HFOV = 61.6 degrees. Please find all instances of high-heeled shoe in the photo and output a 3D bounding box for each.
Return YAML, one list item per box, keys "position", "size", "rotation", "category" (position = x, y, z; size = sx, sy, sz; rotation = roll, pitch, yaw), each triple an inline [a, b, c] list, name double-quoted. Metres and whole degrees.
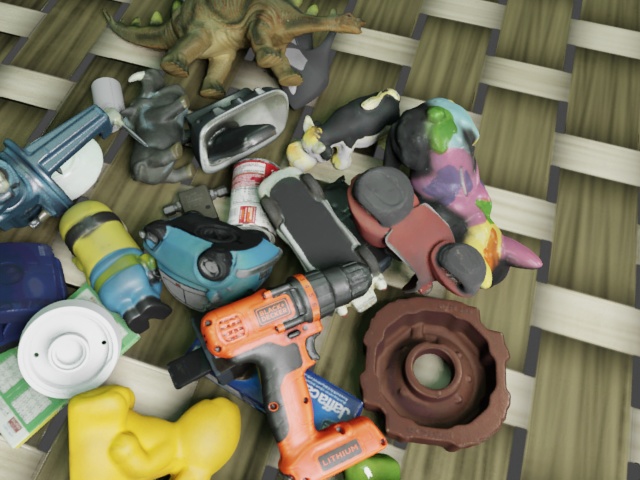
- position: [-0.068, -0.307, 0.859]
  size: [0.249, 0.086, 0.145]
  rotation: [36, 99, 35]
  category: "high-heeled shoe"

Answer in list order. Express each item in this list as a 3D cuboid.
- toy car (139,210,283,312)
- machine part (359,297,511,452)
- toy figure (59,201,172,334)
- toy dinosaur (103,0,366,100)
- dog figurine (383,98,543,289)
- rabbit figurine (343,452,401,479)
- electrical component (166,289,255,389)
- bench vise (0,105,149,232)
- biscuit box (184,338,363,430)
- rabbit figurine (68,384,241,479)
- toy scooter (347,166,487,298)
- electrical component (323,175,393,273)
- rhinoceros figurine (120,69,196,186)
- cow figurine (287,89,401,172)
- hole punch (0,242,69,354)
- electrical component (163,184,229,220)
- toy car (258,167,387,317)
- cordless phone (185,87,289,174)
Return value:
- position: [-0.133, 0.033, 0.630]
  size: [0.162, 0.102, 0.109]
  rotation: [17, 20, 18]
  category: "toy car"
- position: [0.128, 0.151, 0.616]
  size: [0.179, 0.056, 0.179]
  rotation: [-1, 62, 1]
  category: "machine part"
- position: [-0.253, 0.027, 0.663]
  size: [0.082, 0.089, 0.180]
  rotation: [-26, 62, -29]
  category: "toy figure"
- position: [-0.158, -0.320, 0.810]
  size: [0.472, 0.105, 0.198]
  rotation: [3, 74, 20]
  category: "toy dinosaur"
- position: [0.173, -0.045, 0.653]
  size: [0.108, 0.191, 0.219]
  rotation: [-19, 49, -16]
  category: "dog figurine"
- position: [0.004, 0.287, 0.502]
  size: [0.170, 0.159, 0.121]
  rotation: [7, 17, -27]
  category: "rabbit figurine"
- position: [-0.108, 0.112, 0.574]
  size: [0.119, 0.047, 0.075]
  rotation: [-22, 64, -13]
  category: "electrical component"
- position: [-0.342, -0.093, 0.658]
  size: [0.129, 0.223, 0.240]
  rotation: [43, 70, 1]
  category: "bench vise"
- position: [-0.052, 0.163, 0.608]
  size: [0.203, 0.059, 0.063]
  rotation: [27, 66, 14]
  category: "biscuit box"
- position: [-0.163, 0.218, 0.556]
  size: [0.173, 0.122, 0.162]
  rotation: [-5, 64, -23]
  category: "rabbit figurine"
- position: [0.100, 0.005, 0.612]
  size: [0.075, 0.135, 0.184]
  rotation: [-40, 72, -16]
  category: "toy scooter"
- position: [0.029, -0.002, 0.693]
  size: [0.115, 0.058, 0.134]
  rotation: [-38, 69, -15]
  category: "electrical component"
- position: [-0.233, -0.163, 0.775]
  size: [0.112, 0.073, 0.190]
  rotation: [-10, 65, 7]
  category: "rhinoceros figurine"
- position: [0.033, -0.150, 0.746]
  size: [0.167, 0.098, 0.068]
  rotation: [-24, 72, -11]
  category: "cow figurine"
- position: [-0.373, 0.060, 0.642]
  size: [0.116, 0.092, 0.142]
  rotation: [-22, 54, -10]
  category: "hole punch"
- position: [-0.165, -0.041, 0.734]
  size: [0.094, 0.021, 0.063]
  rotation: [-22, 65, -11]
  category: "electrical component"
- position: [-0.001, -0.002, 0.630]
  size: [0.073, 0.056, 0.202]
  rotation: [-33, 70, -9]
  category: "toy car"
- position: [-0.084, -0.149, 0.695]
  size: [0.146, 0.184, 0.088]
  rotation: [-33, 111, -24]
  category: "cordless phone"
